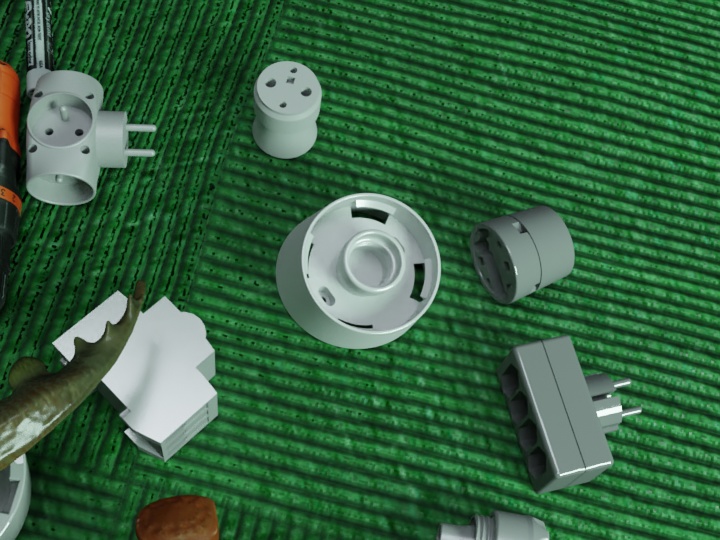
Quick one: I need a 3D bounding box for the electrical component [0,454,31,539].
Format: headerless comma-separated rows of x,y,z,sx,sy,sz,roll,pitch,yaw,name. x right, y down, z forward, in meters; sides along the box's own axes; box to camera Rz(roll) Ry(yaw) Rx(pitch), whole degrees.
-0.234,0.121,0.590,0.108,0.060,0.108,2,66,-6,electrical component

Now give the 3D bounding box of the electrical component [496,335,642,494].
0.136,0.085,0.661,0.076,0.047,0.083,-11,68,-12,electrical component

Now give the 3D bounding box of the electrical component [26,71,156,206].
-0.173,-0.085,0.699,0.079,0.044,0.077,1,66,-7,electrical component

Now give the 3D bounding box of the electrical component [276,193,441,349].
0.000,0.000,0.686,0.099,0.064,0.099,4,76,-15,electrical component

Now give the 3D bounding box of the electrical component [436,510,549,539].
0.075,0.160,0.622,0.062,0.043,0.043,11,65,-1,electrical component

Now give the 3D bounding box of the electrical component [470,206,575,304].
0.106,-0.011,0.697,0.047,0.055,0.055,-20,70,-19,electrical component

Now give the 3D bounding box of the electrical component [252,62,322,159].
-0.049,-0.107,0.719,0.045,0.055,0.045,2,66,-6,electrical component
